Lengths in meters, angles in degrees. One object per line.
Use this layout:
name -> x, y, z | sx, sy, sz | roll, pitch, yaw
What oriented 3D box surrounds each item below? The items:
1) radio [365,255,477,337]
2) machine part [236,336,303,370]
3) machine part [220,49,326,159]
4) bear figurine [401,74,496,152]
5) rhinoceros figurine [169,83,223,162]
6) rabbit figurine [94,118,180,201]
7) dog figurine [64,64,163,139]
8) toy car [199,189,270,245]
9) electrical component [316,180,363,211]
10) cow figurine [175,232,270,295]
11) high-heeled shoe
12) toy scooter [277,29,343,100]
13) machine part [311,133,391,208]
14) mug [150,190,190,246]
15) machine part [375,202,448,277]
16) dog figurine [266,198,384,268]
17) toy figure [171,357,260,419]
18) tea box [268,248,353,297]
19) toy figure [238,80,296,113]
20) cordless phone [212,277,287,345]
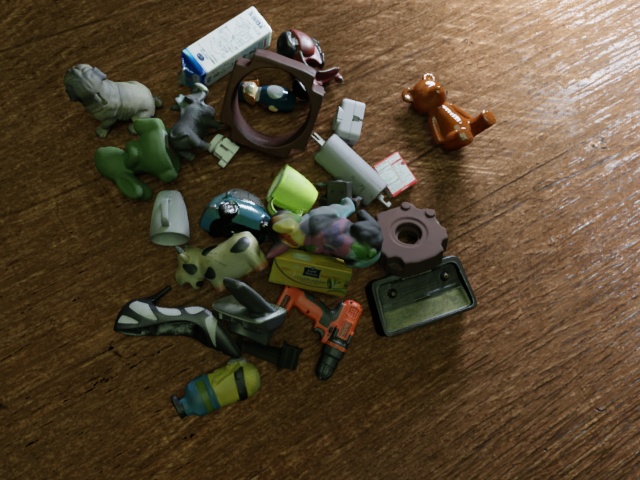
radio -> 0.224, 0.124, 1.213 | 0.230, 0.073, 0.131 | -16, 85, -13
machine part -> -0.109, 0.235, 1.133 | 0.139, 0.084, 0.039 | 17, 42, -1
machine part -> -0.103, -0.294, 1.167 | 0.201, 0.087, 0.200 | 18, 117, -6
bear figurine -> 0.298, -0.312, 1.275 | 0.120, 0.132, 0.195 | -35, 94, -19
rhinoceros figurine -> -0.277, -0.259, 1.164 | 0.112, 0.073, 0.190 | 37, 43, -31
rabbit figurine -> -0.390, -0.162, 1.143 | 0.170, 0.121, 0.159 | -12, 90, 6
dog figurine -> -0.418, -0.300, 1.104 | 0.172, 0.190, 0.121 | -27, 87, -15
toy car -> -0.172, -0.058, 1.158 | 0.161, 0.109, 0.103 | 14, 57, -20
electrical component -> 0.044, -0.096, 1.209 | 0.102, 0.045, 0.078 | 0, 97, 28
cow figurine -> -0.217, 0.044, 1.122 | 0.195, 0.085, 0.127 | -26, 90, 9
high-heeled shoe -> -0.292, 0.195, 1.092 | 0.249, 0.086, 0.145 | 37, 60, 13
toy scooter -> -0.018, -0.409, 1.255 | 0.135, 0.075, 0.184 | -11, 74, -28
machine part -> 0.070, -0.158, 1.229 | 0.243, 0.079, 0.079 | 44, 76, -1
mug -> -0.320, -0.054, 1.129 | 0.081, 0.109, 0.107 | -7, 68, -1
machine part -> 0.196, -0.003, 1.202 | 0.179, 0.056, 0.179 | -1, 53, 1
dog figurine -> -0.002, -0.003, 1.098 | 0.219, 0.108, 0.192 | -14, 43, -37
toy figure -> -0.210, 0.307, 1.100 | 0.180, 0.082, 0.089 | -27, 98, -18
tea box -> -0.021, 0.056, 1.159 | 0.170, 0.098, 0.068 | 14, 119, -7
toy figure -> -0.132, -0.333, 1.233 | 0.154, 0.057, 0.064 | 10, 39, -8
cordless phone -> -0.163, 0.121, 1.062 | 0.147, 0.184, 0.089 | 13, 63, 33
